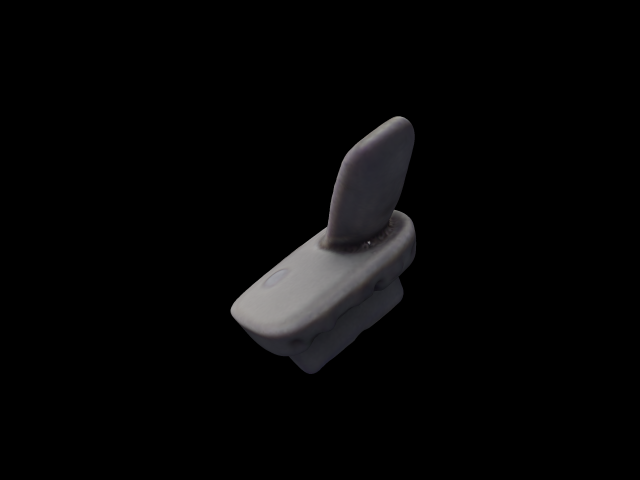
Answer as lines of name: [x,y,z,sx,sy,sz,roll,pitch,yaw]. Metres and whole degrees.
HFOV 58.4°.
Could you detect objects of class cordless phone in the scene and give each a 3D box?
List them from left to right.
cordless phone: [0.004,0.001,0.400,0.094,0.185,0.148,39,66,22]
